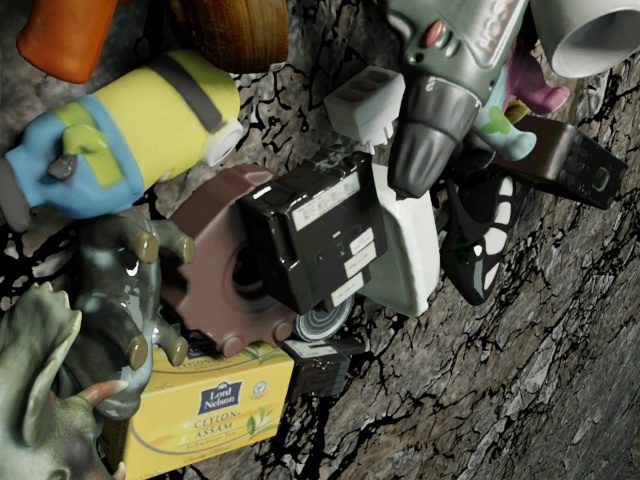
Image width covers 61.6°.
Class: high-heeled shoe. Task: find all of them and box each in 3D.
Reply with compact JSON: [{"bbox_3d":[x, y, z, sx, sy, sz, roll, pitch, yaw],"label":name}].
[{"bbox_3d":[0.207,-0.002,0.656,0.248,0.086,0.145,-1,74,-54],"label":"high-heeled shoe"}]

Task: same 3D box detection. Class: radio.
[{"bbox_3d":[0.304,-0.104,0.714,0.229,0.131,0.073,9,105,-44],"label":"radio"}]

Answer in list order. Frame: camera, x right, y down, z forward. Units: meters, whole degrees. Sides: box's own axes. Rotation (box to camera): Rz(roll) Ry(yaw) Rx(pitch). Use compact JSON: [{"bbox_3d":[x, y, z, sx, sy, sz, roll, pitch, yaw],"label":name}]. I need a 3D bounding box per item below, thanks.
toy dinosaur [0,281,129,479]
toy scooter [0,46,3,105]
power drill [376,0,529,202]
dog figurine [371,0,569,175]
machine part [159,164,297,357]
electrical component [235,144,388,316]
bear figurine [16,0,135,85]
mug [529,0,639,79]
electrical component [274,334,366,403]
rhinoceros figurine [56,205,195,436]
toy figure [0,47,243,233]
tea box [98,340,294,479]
[{"bbox_3d":[-0.287,0.071,0.260,0.405,0.192,0.131,17,110,-9],"label":"toy dinosaur"},{"bbox_3d":[-0.253,-0.049,0.277,0.135,0.075,0.183,2,126,-44],"label":"toy scooter"},{"bbox_3d":[0.050,-0.173,0.404,0.232,0.207,0.086,-58,-179,1],"label":"power drill"},{"bbox_3d":[0.133,-0.183,0.546,0.219,0.191,0.108,47,75,-11],"label":"dog figurine"},{"bbox_3d":[-0.066,0.021,0.505,0.179,0.056,0.179,-20,123,-34],"label":"machine part"},{"bbox_3d":[-0.001,-0.001,0.473,0.115,0.058,0.134,-32,129,-26],"label":"electrical component"},{"bbox_3d":[-0.182,-0.189,0.258,0.196,0.120,0.132,20,143,-21],"label":"bear figurine"},{"bbox_3d":[0.241,-0.211,0.482,0.109,0.107,0.081,1,155,-27],"label":"mug"},{"bbox_3d":[-0.004,0.139,0.614,0.119,0.075,0.047,2,110,-46],"label":"electrical component"},{"bbox_3d":[-0.163,0.065,0.406,0.073,0.112,0.190,5,97,-75],"label":"rhinoceros figurine"},{"bbox_3d":[-0.136,-0.071,0.373,0.180,0.082,0.089,-28,131,-25],"label":"toy figure"},{"bbox_3d":[-0.117,0.155,0.524,0.169,0.068,0.098,-4,115,-40],"label":"tea box"}]
